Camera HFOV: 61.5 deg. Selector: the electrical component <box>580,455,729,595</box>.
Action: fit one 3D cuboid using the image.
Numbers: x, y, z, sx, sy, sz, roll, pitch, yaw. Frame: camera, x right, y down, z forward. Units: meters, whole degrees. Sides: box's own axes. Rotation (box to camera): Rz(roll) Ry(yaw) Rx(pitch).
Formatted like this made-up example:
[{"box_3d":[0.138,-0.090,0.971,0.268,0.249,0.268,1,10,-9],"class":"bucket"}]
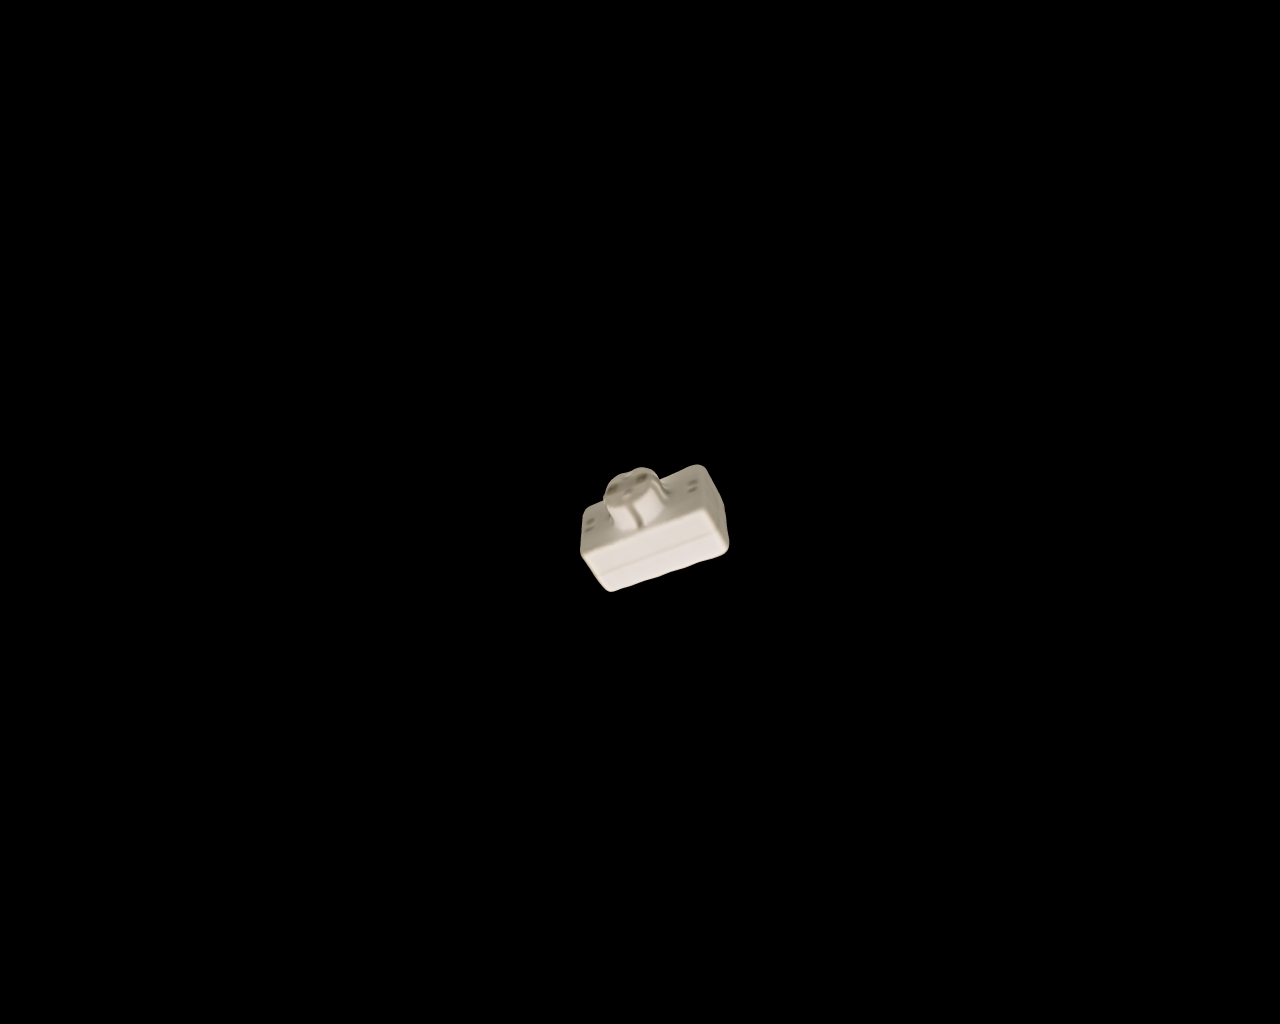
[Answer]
[{"box_3d":[0.001,-0.003,0.650,0.083,0.075,0.047,-21,34,15],"class":"electrical component"}]
